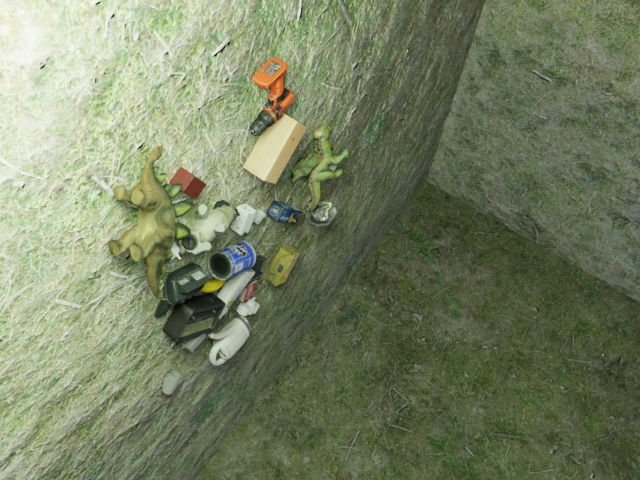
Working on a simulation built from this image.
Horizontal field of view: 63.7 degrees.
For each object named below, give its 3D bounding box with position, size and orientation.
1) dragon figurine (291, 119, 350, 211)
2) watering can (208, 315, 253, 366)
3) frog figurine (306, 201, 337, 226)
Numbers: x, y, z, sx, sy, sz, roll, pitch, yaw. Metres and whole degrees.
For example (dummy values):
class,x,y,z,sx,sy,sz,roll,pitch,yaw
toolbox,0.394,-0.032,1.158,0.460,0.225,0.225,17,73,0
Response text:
class,x,y,z,sx,sy,sz,roll,pitch,yaw
dragon figurine,-0.029,-0.272,2.001,0.244,0.124,0.403,-6,127,-47
watering can,-0.381,0.405,2.159,0.228,0.105,0.339,-48,162,-31
frog figurine,0.007,-0.116,2.313,0.137,0.123,0.158,-24,172,2
